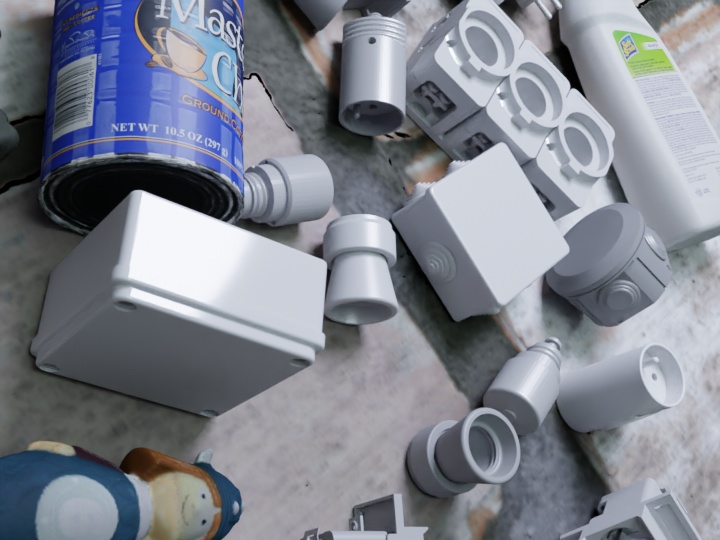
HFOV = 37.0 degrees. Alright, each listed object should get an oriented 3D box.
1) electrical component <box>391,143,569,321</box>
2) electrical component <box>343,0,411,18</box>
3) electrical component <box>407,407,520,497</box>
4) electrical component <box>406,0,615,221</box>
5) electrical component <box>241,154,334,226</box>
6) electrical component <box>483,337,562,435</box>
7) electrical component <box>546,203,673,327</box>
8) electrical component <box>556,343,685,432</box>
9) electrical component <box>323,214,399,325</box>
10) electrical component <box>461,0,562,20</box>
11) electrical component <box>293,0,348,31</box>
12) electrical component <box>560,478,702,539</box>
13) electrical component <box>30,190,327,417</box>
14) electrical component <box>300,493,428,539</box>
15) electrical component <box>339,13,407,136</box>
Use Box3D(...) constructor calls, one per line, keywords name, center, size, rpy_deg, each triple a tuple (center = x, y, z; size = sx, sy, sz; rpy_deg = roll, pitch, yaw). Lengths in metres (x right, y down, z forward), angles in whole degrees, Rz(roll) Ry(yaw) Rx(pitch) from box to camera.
Box3D(name="electrical component", center=(0.079, -0.024, 0.715), size=(0.100, 0.048, 0.099), rpy_deg=(-34, 93, -41))
Box3D(name="electrical component", center=(0.016, -0.214, 0.753), size=(0.064, 0.042, 0.081), rpy_deg=(-14, 81, -41))
Box3D(name="electrical component", center=(0.061, 0.109, 0.639), size=(0.045, 0.055, 0.045), rpy_deg=(15, 62, -32))
Box3D(name="electrical component", center=(0.106, -0.113, 0.764), size=(0.150, 0.062, 0.089), rpy_deg=(43, 51, -15))
Box3D(name="electrical component", center=(-0.052, -0.045, 0.629), size=(0.078, 0.040, 0.040), rpy_deg=(-11, 78, -40))
Box3D(name="electrical component", center=(0.111, 0.072, 0.703), size=(0.040, 0.040, 0.078), rpy_deg=(49, 50, -10))
Box3D(name="electrical component", center=(0.176, -0.004, 0.760), size=(0.051, 0.080, 0.080), rpy_deg=(42, 51, -22))
Box3D(name="electrical component", center=(0.188, 0.078, 0.735), size=(0.079, 0.077, 0.044), rpy_deg=(-12, 78, -40))
Box3D(name="electrical component", center=(0.000, 0.000, 0.647), size=(0.045, 0.045, 0.055), rpy_deg=(14, 62, -32))
Box3D(name="electrical component", center=(0.131, -0.229, 0.840), size=(0.073, 0.052, 0.138), rpy_deg=(51, 50, -8))
Box3D(name="electrical component", center=(-0.037, -0.194, 0.705), size=(0.065, 0.044, 0.044), rpy_deg=(38, 52, -13))
Box3D(name="electrical component", center=(0.177, 0.169, 0.693), size=(0.042, 0.081, 0.064), rpy_deg=(59, 26, -2))
Box3D(name="electrical component", center=(-0.089, 0.021, 0.528), size=(0.109, 0.109, 0.056), rpy_deg=(21, 57, -29))
Box3D(name="electrical component", center=(0.002, 0.164, 0.579), size=(0.064, 0.042, 0.081), rpy_deg=(10, 65, -32))
Box3D(name="electrical component", center=(0.009, -0.135, 0.712), size=(0.043, 0.043, 0.081), rpy_deg=(18, 61, -31))
